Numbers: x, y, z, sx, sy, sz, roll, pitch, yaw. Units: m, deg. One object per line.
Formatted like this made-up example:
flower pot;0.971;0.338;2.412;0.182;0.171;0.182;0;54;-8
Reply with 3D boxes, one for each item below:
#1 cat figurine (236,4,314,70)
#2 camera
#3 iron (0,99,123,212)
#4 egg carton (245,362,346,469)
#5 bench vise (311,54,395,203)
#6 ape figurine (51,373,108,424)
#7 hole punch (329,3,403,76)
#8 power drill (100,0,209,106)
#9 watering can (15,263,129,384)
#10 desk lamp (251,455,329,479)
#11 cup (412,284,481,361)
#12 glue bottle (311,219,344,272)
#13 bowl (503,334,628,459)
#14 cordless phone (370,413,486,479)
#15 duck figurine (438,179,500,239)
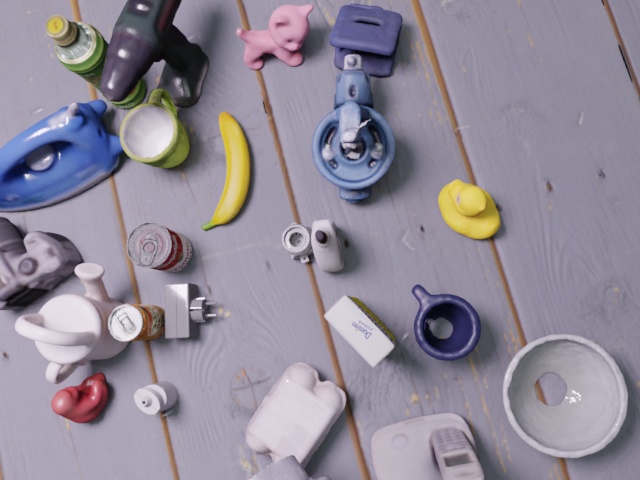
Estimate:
cat figurine;-0.068;-0.326;0.900;0.127;0.118;0.067;-6;82;5
camera;-0.480;0.023;0.899;0.143;0.101;0.137;-35;81;0
iron;-0.442;-0.128;0.895;0.258;0.141;0.118;-33;81;0
egg carton;-0.037;0.261;0.843;0.107;0.069;0.150;33;86;9
bench vise;0.035;-0.171;0.818;0.121;0.220;0.207;-18;81;3
ape figurine;-0.369;0.241;0.864;0.077;0.092;0.076;4;83;6
hole punch;0.071;-0.325;0.901;0.108;0.091;0.101;11;84;7
power drill;-0.241;-0.284;0.864;0.075;0.208;0.230;13;84;7
watering can;-0.357;0.120;0.828;0.101;0.194;0.173;-3;82;5
desk lamp;-0.022;0.381;0.753;0.118;0.213;0.203;-41;81;-1
cup;0.171;0.116;0.831;0.091;0.095;0.117;-39;81;-1
glue bottle;0.008;0.003;0.821;0.037;0.173;0.078;-10;81;4
bowl;0.337;0.217;0.813;0.167;0.075;0.167;-1;82;5
cordless phone;0.143;0.298;0.764;0.147;0.185;0.094;-16;81;3
duck figurine;0.226;-0.050;0.852;0.077;0.086;0.104;-44;81;-1
